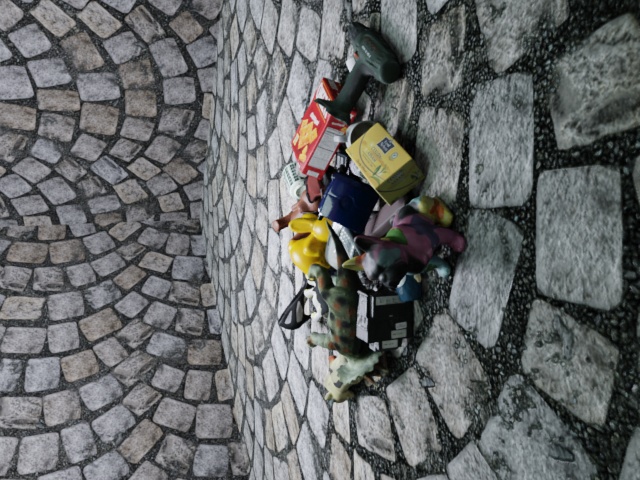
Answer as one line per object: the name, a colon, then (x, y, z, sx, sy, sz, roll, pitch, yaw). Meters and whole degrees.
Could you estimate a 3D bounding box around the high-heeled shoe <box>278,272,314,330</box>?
high-heeled shoe: (-0.074, 0.151, 1.669, 0.086, 0.145, 0.248, 156, 108, -67)

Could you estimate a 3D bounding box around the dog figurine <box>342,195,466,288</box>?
dog figurine: (0.142, 0.001, 0.979, 0.108, 0.219, 0.192, 115, 145, -45)

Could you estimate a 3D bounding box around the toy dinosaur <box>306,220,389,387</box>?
toy dinosaur: (0.066, 0.169, 1.232, 0.192, 0.131, 0.404, 20, 125, 42)

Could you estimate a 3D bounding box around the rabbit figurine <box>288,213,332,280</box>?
rabbit figurine: (-0.003, -0.004, 1.450, 0.162, 0.122, 0.173, 47, 125, 12)

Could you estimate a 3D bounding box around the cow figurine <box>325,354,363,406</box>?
cow figurine: (0.065, 0.365, 1.429, 0.195, 0.085, 0.127, 123, 146, -56)

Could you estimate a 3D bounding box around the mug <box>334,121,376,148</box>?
mug: (0.086, -0.236, 1.262, 0.107, 0.110, 0.080, -128, 30, -76)

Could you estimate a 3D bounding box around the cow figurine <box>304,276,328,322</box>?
cow figurine: (0.002, 0.147, 1.576, 0.098, 0.068, 0.167, -53, 47, 52)

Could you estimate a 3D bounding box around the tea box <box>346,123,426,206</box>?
tea box: (0.134, -0.161, 1.125, 0.098, 0.068, 0.170, -41, 40, 9)

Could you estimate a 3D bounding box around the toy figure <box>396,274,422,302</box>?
toy figure: (0.182, 0.049, 1.112, 0.064, 0.057, 0.154, -10, 80, 31)

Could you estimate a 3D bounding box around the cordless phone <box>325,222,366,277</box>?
cordless phone: (0.083, 0.046, 1.305, 0.184, 0.089, 0.146, -113, 29, -49)

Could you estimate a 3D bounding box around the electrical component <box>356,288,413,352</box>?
electrical component: (0.139, 0.171, 1.154, 0.058, 0.115, 0.134, -161, 71, -70)

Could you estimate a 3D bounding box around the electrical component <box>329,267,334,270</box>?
electrical component: (0.015, 0.080, 1.539, 0.021, 0.063, 0.094, 151, 113, -67)

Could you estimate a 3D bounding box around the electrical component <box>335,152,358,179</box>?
electrical component: (0.074, -0.204, 1.370, 0.075, 0.048, 0.119, -134, 43, -59)

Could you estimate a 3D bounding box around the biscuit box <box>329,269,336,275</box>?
biscuit box: (0.061, 0.179, 1.439, 0.062, 0.059, 0.203, 123, 139, -60)

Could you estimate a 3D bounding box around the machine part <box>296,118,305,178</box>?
machine part: (-0.027, -0.272, 1.585, 0.079, 0.079, 0.243, -131, 42, -58)

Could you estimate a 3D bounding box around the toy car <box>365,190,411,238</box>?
toy car: (0.151, -0.046, 1.179, 0.202, 0.053, 0.089, 132, 152, -60)

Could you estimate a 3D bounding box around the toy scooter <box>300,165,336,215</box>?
toy scooter: (-0.005, -0.116, 1.503, 0.135, 0.075, 0.184, -18, 79, 39)

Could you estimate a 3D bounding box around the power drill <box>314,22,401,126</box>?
power drill: (0.077, -0.376, 1.225, 0.207, 0.086, 0.232, -50, 44, 13)

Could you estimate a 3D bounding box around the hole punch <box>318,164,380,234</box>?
hole punch: (0.067, -0.085, 1.225, 0.142, 0.116, 0.092, -65, 17, 13)

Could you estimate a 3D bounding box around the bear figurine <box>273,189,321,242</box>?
bear figurine: (-0.049, -0.078, 1.613, 0.120, 0.132, 0.195, 49, 152, 12)
